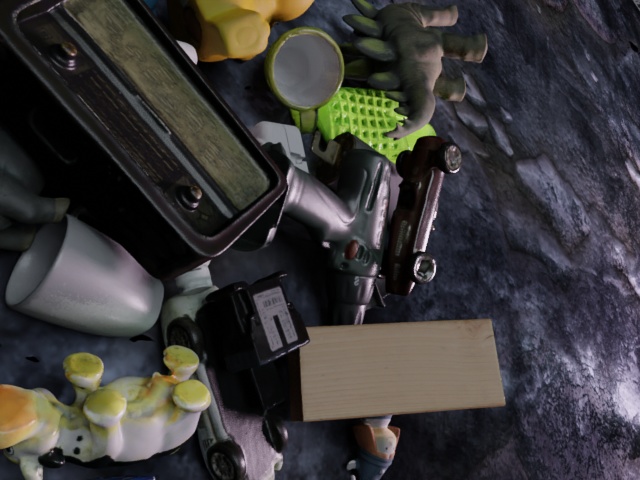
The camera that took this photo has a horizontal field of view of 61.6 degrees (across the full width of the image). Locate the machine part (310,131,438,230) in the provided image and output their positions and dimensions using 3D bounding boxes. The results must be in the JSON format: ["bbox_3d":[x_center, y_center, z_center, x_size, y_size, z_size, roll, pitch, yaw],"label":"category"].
[{"bbox_3d":[0.080,-0.072,0.733,0.243,0.079,0.079,28,57,-33],"label":"machine part"}]

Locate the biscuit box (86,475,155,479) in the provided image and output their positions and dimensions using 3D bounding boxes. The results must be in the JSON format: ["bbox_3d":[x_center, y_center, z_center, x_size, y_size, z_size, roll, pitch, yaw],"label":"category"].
[{"bbox_3d":[-0.215,0.206,0.361,0.202,0.059,0.063,8,69,-41],"label":"biscuit box"}]

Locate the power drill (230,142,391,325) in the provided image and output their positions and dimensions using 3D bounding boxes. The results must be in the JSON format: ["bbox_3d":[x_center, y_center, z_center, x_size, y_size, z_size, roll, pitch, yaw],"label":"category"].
[{"bbox_3d":[-0.001,-0.002,0.586,0.207,0.086,0.232,18,85,-40],"label":"power drill"}]

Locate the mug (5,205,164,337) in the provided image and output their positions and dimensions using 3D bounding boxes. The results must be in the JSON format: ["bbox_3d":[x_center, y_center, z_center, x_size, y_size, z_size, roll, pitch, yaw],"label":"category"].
[{"bbox_3d":[-0.187,0.030,0.452,0.107,0.081,0.110,40,32,-38],"label":"mug"}]

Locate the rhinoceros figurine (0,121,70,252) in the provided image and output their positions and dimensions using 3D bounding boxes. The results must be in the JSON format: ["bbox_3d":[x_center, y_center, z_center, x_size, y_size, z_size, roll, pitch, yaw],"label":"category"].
[{"bbox_3d":[-0.249,-0.081,0.423,0.112,0.073,0.190,25,46,-42],"label":"rhinoceros figurine"}]

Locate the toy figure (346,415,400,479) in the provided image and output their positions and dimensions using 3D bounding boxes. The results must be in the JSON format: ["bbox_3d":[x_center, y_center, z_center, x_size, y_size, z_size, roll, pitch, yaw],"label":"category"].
[{"bbox_3d":[0.062,0.203,0.626,0.064,0.058,0.154,5,70,-12],"label":"toy figure"}]

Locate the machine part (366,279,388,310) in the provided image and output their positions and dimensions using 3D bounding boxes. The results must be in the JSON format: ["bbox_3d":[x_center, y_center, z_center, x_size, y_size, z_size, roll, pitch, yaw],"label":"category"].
[{"bbox_3d":[0.082,0.042,0.712,0.139,0.039,0.084,-22,84,-34],"label":"machine part"}]

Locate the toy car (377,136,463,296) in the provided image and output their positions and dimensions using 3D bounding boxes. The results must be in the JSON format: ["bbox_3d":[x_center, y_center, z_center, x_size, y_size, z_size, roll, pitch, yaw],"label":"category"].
[{"bbox_3d":[0.112,-0.033,0.657,0.053,0.089,0.202,22,81,-33],"label":"toy car"}]

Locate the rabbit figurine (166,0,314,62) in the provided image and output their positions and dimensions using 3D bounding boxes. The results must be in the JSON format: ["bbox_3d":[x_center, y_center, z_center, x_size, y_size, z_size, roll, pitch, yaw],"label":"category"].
[{"bbox_3d":[-0.076,-0.261,0.606,0.173,0.162,0.121,-34,97,-23],"label":"rabbit figurine"}]

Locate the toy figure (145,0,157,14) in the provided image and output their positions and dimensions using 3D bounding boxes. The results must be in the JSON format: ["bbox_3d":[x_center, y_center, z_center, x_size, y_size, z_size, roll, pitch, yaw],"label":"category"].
[{"bbox_3d":[-0.204,-0.266,0.499,0.082,0.089,0.179,-93,165,-46],"label":"toy figure"}]

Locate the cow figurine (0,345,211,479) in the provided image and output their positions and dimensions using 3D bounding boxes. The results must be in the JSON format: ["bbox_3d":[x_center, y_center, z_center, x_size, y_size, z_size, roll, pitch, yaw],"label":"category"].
[{"bbox_3d":[-0.175,0.140,0.413,0.167,0.098,0.068,3,33,-37],"label":"cow figurine"}]

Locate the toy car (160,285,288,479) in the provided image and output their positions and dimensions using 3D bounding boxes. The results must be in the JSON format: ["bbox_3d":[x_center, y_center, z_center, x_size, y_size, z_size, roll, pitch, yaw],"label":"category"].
[{"bbox_3d":[-0.090,0.141,0.508,0.073,0.056,0.201,-17,87,-52],"label":"toy car"}]

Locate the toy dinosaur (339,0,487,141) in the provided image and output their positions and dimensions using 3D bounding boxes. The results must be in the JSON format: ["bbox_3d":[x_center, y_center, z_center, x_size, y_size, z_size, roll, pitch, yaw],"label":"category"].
[{"bbox_3d":[0.122,-0.259,0.762,0.199,0.105,0.472,5,38,-8],"label":"toy dinosaur"}]

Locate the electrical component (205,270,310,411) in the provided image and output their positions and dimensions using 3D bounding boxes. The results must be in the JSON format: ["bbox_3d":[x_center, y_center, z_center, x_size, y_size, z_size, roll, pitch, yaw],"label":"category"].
[{"bbox_3d":[-0.051,0.093,0.493,0.075,0.048,0.119,-8,78,-51],"label":"electrical component"}]

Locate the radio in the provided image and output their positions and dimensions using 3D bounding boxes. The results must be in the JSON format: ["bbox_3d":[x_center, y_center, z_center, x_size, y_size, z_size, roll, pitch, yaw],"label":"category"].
[{"bbox_3d":[-0.143,-0.087,0.421,0.229,0.073,0.131,50,42,-14],"label":"radio"}]
